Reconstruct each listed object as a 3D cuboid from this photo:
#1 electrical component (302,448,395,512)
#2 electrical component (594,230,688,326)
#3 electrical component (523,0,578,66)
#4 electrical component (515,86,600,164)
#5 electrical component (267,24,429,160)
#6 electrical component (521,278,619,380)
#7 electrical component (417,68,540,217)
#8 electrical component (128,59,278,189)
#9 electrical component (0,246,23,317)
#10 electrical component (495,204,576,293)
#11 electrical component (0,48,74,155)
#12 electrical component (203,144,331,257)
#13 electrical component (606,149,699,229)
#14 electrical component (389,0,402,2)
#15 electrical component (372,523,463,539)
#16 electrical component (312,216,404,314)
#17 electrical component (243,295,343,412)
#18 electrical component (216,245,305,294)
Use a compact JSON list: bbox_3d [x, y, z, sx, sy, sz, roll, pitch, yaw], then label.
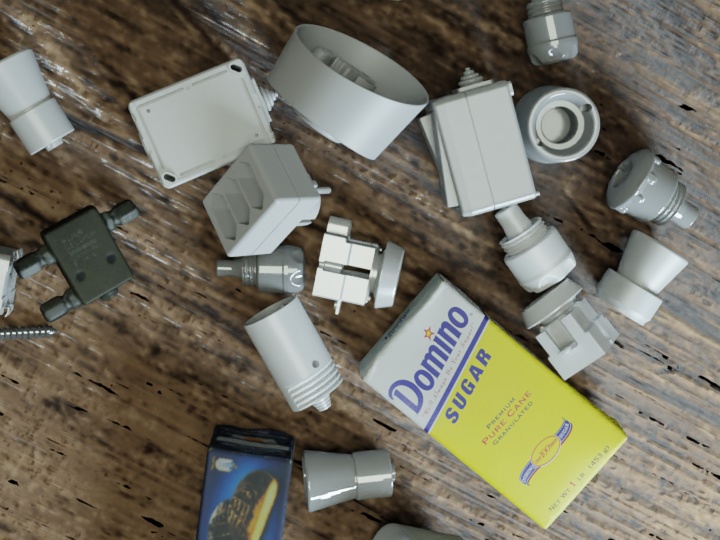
[{"bbox_3d":[-0.007,0.149,0.777,0.065,0.044,0.044,-5,98,-6],"label":"electrical component"},{"bbox_3d":[0.199,0.006,0.763,0.045,0.045,0.055,31,96,-6],"label":"electrical component"},{"bbox_3d":[0.128,-0.173,0.740,0.035,0.035,0.061,-13,96,-1],"label":"electrical component"},{"bbox_3d":[0.136,-0.100,0.744,0.055,0.047,0.055,0,98,-2],"label":"electrical component"},{"bbox_3d":[-0.009,-0.120,0.712,0.099,0.099,0.064,37,102,-7],"label":"electrical component"},{"bbox_3d":[0.147,0.040,0.761,0.048,0.066,0.055,-40,85,29],"label":"electrical component"},{"bbox_3d":[0.077,-0.089,0.736,0.061,0.061,0.096,-16,98,0],"label":"electrical component"},{"bbox_3d":[-0.101,-0.101,0.731,0.096,0.061,0.061,-24,99,-7],"label":"electrical component"},{"bbox_3d":[-0.270,0.003,0.744,0.064,0.042,0.081,12,98,-6],"label":"electrical component"},{"bbox_3d":[0.119,-0.018,0.757,0.043,0.043,0.062,-35,96,3],"label":"electrical component"},{"bbox_3d":[-0.225,-0.112,0.731,0.044,0.044,0.065,-30,103,2],"label":"electrical component"},{"bbox_3d":[-0.053,-0.048,0.729,0.066,0.077,0.047,-44,64,39],"label":"electrical component"},{"bbox_3d":[0.209,-0.052,0.756,0.062,0.048,0.048,30,96,-13],"label":"electrical component"},{"bbox_3d":[-0.015,-0.242,0.713,0.109,0.056,0.108,7,98,-3],"label":"electrical component"},{"bbox_3d":[0.042,0.232,0.764,0.064,0.099,0.099,7,98,-10],"label":"electrical component"},{"bbox_3d":[0.000,0.000,0.754,0.055,0.048,0.066,12,97,4],"label":"electrical component"},{"bbox_3d":[-0.044,0.063,0.761,0.043,0.043,0.081,-29,98,2],"label":"electrical component"},{"bbox_3d":[-0.070,-0.001,0.756,0.061,0.035,0.035,1,98,0],"label":"electrical component"}]
